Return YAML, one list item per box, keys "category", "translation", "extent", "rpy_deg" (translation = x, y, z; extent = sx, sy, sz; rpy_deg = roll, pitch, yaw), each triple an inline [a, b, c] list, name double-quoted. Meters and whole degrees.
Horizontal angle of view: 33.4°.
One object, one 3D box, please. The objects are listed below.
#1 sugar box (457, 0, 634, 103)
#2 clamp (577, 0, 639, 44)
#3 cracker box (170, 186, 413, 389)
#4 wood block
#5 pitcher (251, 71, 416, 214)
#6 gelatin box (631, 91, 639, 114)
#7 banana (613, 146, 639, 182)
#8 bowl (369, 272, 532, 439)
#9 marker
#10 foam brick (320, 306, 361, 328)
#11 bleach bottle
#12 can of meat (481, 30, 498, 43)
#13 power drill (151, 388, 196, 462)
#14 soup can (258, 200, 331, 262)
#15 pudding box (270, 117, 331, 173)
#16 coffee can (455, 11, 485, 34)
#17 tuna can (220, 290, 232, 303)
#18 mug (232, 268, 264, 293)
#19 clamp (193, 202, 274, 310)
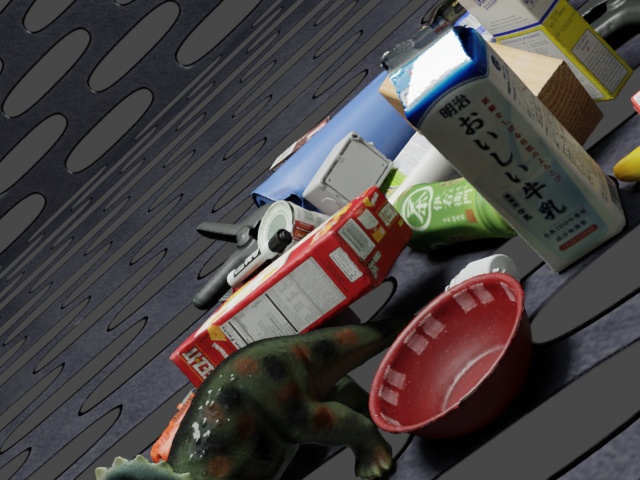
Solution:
- category: "sugar box"
  translation: [0.223, -0.209, 1.073]
  extent: [0.048, 0.176, 0.093]
  rpy_deg: [-51, 19, -13]
- category: "clamp"
  translation: [0.336, -0.258, 1.147]
  extent: [0.210, 0.036, 0.164]
  rpy_deg: [-20, 31, 54]
- category: "cracker box"
  translation: [-0.023, 0.052, 1.028]
  extent: [0.214, 0.072, 0.164]
  rpy_deg: [-38, 4, 24]
- category: "wood block"
  translation: [0.168, -0.140, 1.079]
  extent: [0.090, 0.090, 0.206]
  rpy_deg: [-54, 39, -5]
- category: "pitcher"
  translation: [0.041, -0.090, 1.324]
  extent: [0.242, 0.145, 0.149]
  rpy_deg: [-47, 30, -11]
- category: "gelatin box"
  translation: [0.322, -0.129, 0.928]
  extent: [0.089, 0.030, 0.073]
  rpy_deg: [-40, 21, 18]
- category: "banana"
  translation: [0.326, -0.102, 0.860]
  extent: [0.198, 0.037, 0.069]
  rpy_deg: [-41, 12, 18]
- category: "bowl"
  translation: [0.116, 0.104, 0.859]
  extent: [0.162, 0.055, 0.162]
  rpy_deg: [-40, 20, 17]
- category: "marker"
  translation: [-0.063, 0.019, 1.113]
  extent: [0.121, 0.020, 0.020]
  rpy_deg: [-39, 18, 50]
- category: "foam brick"
  translation: [-0.002, 0.101, 1.124]
  extent: [0.078, 0.051, 0.053]
  rpy_deg: [-37, 19, 24]
- category: "bleach bottle"
  translation: [0.109, -0.070, 1.217]
  extent: [0.251, 0.068, 0.103]
  rpy_deg: [-48, 18, 2]
- category: "can of meat"
  translation: [0.220, -0.200, 1.181]
  extent: [0.084, 0.102, 0.057]
  rpy_deg: [-44, 19, 0]
- category: "power drill"
  translation: [-0.093, 0.183, 1.147]
  extent: [0.184, 0.057, 0.188]
  rpy_deg: [-54, 18, -16]
- category: "soup can"
  translation: [-0.008, 0.001, 1.154]
  extent: [0.069, 0.102, 0.068]
  rpy_deg: [-32, 50, 46]
- category: "pudding box"
  translation: [0.002, -0.104, 1.468]
  extent: [0.114, 0.090, 0.039]
  rpy_deg: [-34, 20, 36]
- category: "coffee can"
  translation: [0.220, -0.245, 1.268]
  extent: [0.140, 0.102, 0.103]
  rpy_deg: [-44, 19, 8]
- category: "tuna can"
  translation: [-0.097, 0.059, 1.435]
  extent: [0.086, 0.033, 0.086]
  rpy_deg: [-40, 20, 17]
- category: "mug"
  translation: [-0.058, 0.067, 1.249]
  extent: [0.117, 0.093, 0.082]
  rpy_deg: [-39, 23, -8]
- category: "clamp"
  translation: [-0.084, -0.002, 1.234]
  extent: [0.172, 0.039, 0.120]
  rpy_deg: [-30, 52, 20]
